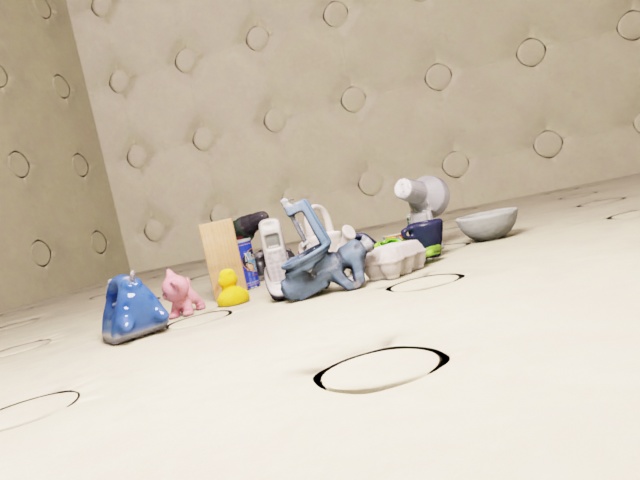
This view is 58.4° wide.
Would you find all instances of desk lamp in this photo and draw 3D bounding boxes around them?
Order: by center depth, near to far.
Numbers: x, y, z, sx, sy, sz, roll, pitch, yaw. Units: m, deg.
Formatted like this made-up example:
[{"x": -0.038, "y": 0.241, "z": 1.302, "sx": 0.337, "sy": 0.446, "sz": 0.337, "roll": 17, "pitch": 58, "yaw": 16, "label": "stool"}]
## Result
[{"x": 0.280, "y": -0.073, "z": 1.593, "sx": 0.117, "sy": 0.213, "sz": 0.204, "roll": -9, "pitch": 5, "yaw": 38, "label": "desk lamp"}]

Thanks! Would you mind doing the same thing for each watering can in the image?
[{"x": 0.014, "y": 0.005, "z": 1.427, "sx": 0.172, "sy": 0.194, "sz": 0.101, "roll": -11, "pitch": 4, "yaw": 19, "label": "watering can"}]

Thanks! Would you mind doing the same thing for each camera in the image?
[{"x": -0.143, "y": 0.060, "z": 1.843, "sx": 0.143, "sy": 0.101, "sz": 0.136, "roll": -14, "pitch": 4, "yaw": -23, "label": "camera"}]

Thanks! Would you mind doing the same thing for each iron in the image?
[{"x": -0.424, "y": 0.138, "z": 1.234, "sx": 0.119, "sy": 0.141, "sz": 0.257, "roll": -15, "pitch": 5, "yaw": -37, "label": "iron"}]

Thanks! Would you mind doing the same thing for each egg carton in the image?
[{"x": 0.166, "y": 0.045, "z": 1.289, "sx": 0.107, "sy": 0.069, "sz": 0.151, "roll": -9, "pitch": 5, "yaw": 43, "label": "egg carton"}]

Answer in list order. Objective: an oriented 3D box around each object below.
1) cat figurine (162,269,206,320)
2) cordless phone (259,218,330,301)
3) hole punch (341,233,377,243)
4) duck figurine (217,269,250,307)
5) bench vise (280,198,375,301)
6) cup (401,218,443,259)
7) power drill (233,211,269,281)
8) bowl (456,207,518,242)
[{"x": -0.333, "y": 0.122, "z": 1.366, "sx": 0.067, "sy": 0.118, "sz": 0.128, "roll": -11, "pitch": 4, "yaw": 12, "label": "cat figurine"}, {"x": -0.061, "y": 0.034, "z": 1.287, "sx": 0.147, "sy": 0.185, "sz": 0.094, "roll": -13, "pitch": 4, "yaw": -7, "label": "cordless phone"}, {"x": 0.108, "y": 0.021, "z": 1.683, "sx": 0.108, "sy": 0.091, "sz": 0.101, "roll": -11, "pitch": 4, "yaw": 24, "label": "hole punch"}, {"x": -0.216, "y": 0.112, "z": 1.385, "sx": 0.078, "sy": 0.086, "sz": 0.104, "roll": -14, "pitch": 4, "yaw": -31, "label": "duck figurine"}, {"x": 0.001, "y": 0.007, "z": 1.228, "sx": 0.208, "sy": 0.220, "sz": 0.121, "roll": -14, "pitch": 4, "yaw": -21, "label": "bench vise"}, {"x": 0.260, "y": 0.002, "z": 1.437, "sx": 0.118, "sy": 0.095, "sz": 0.091, "roll": -14, "pitch": 4, "yaw": -26, "label": "cup"}, {"x": -0.225, "y": 0.027, "z": 1.772, "sx": 0.228, "sy": 0.208, "sz": 0.076, "roll": -9, "pitch": 5, "yaw": 37, "label": "power drill"}, {"x": 0.457, "y": -0.037, "z": 1.555, "sx": 0.167, "sy": 0.075, "sz": 0.167, "roll": -12, "pitch": 4, "yaw": 1, "label": "bowl"}]
